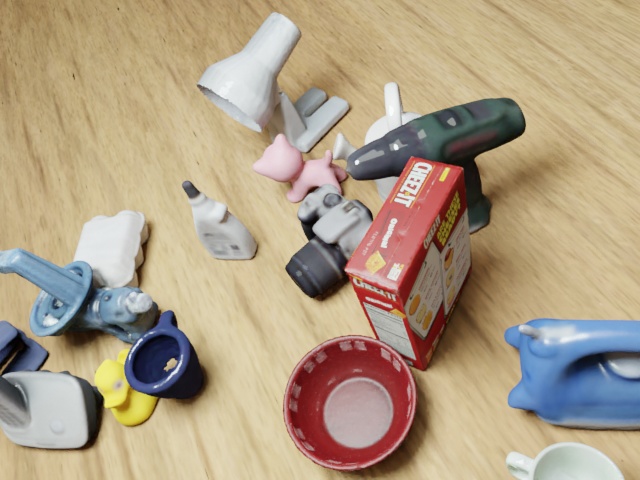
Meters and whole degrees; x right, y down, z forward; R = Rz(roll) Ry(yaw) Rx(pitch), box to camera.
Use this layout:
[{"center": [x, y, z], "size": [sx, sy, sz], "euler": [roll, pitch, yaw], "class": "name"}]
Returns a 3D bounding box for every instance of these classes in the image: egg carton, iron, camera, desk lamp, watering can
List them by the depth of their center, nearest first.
[{"center": [0.326, 0.120, 0.592], "size": [0.257, 0.142, 0.118], "euler": [-4, 56, 16], "class": "iron"}, {"center": [0.007, 0.003, 0.805], "size": [0.137, 0.101, 0.142], "euler": [-40, 54, -11], "class": "camera"}, {"center": [0.106, -0.131, 0.806], "size": [0.173, 0.194, 0.100], "euler": [-24, 52, 2], "class": "watering can"}, {"center": [-0.337, 0.021, 0.928], "size": [0.107, 0.069, 0.150], "euler": [-10, 54, 12], "class": "egg carton"}, {"center": [-0.075, -0.242, 0.932], "size": [0.117, 0.214, 0.203], "euler": [32, 71, 33], "class": "desk lamp"}]

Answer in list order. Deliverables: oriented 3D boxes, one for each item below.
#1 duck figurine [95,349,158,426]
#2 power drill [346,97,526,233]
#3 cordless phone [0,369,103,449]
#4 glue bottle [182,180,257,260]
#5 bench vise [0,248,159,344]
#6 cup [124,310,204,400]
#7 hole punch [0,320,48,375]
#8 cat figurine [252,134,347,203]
[{"center": [-0.269, 0.191, 0.777], "size": [0.077, 0.086, 0.104], "euler": [-17, 53, 7], "class": "duck figurine"}, {"center": [0.157, -0.084, 0.747], "size": [0.229, 0.209, 0.075], "euler": [-28, 52, -2], "class": "power drill"}, {"center": [-0.388, 0.203, 0.746], "size": [0.147, 0.185, 0.094], "euler": [-5, 55, 15], "class": "cordless phone"}, {"center": [-0.156, -0.030, 0.837], "size": [0.078, 0.173, 0.037], "euler": [2, 57, 20], "class": "glue bottle"}, {"center": [-0.342, 0.064, 0.805], "size": [0.207, 0.220, 0.121], "euler": [-15, 53, 8], "class": "bench vise"}, {"center": [-0.196, 0.162, 0.767], "size": [0.091, 0.095, 0.117], "euler": [-9, 54, 13], "class": "cup"}, {"center": [-0.491, 0.177, 0.858], "size": [0.100, 0.091, 0.109], "euler": [20, 65, 29], "class": "hole punch"}, {"center": [-0.033, -0.116, 0.891], "size": [0.127, 0.118, 0.067], "euler": [-2, 56, 17], "class": "cat figurine"}]
